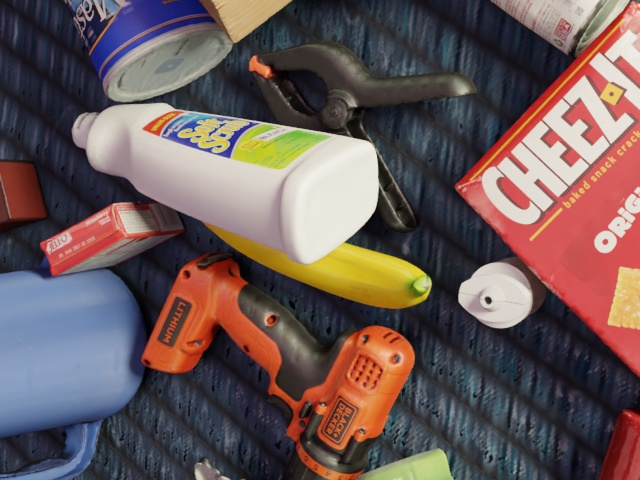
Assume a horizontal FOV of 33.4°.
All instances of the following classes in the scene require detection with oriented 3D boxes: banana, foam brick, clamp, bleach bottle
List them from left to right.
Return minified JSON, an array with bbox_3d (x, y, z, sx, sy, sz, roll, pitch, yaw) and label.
[{"bbox_3d":[-0.276,-0.032,0.888,0.078,0.051,0.053,-17,86,23],"label":"foam brick"},{"bbox_3d":[-0.087,-0.054,0.768,0.251,0.102,0.068,16,123,32],"label":"bleach bottle"},{"bbox_3d":[0.004,0.012,0.765,0.198,0.069,0.037,16,65,31],"label":"banana"},{"bbox_3d":[0.021,-0.082,0.765,0.172,0.039,0.120,24,106,27],"label":"clamp"}]

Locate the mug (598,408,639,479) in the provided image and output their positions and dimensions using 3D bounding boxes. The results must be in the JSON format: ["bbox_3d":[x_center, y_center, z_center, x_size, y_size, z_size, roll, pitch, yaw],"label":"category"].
[{"bbox_3d":[0.229,0.159,0.672,0.117,0.093,0.081,14,95,-9],"label":"mug"}]

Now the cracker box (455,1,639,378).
[{"bbox_3d":[0.217,-0.016,0.667,0.214,0.072,0.164,47,109,14],"label":"cracker box"}]

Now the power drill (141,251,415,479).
[{"bbox_3d":[-0.040,0.110,0.794,0.188,0.057,0.185,32,110,16],"label":"power drill"}]

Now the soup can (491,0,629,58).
[{"bbox_3d":[0.145,-0.173,0.690,0.102,0.068,0.068,40,107,15],"label":"soup can"}]

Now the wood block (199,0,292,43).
[{"bbox_3d":[-0.007,-0.236,0.701,0.206,0.091,0.090,-37,80,-1],"label":"wood block"}]

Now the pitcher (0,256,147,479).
[{"bbox_3d":[-0.248,0.098,0.780,0.149,0.242,0.145,44,112,20],"label":"pitcher"}]

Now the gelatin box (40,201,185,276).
[{"bbox_3d":[-0.158,-0.003,0.818,0.073,0.089,0.030,-25,84,23],"label":"gelatin box"}]

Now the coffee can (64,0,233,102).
[{"bbox_3d":[-0.139,-0.188,0.791,0.103,0.102,0.140,-29,82,22],"label":"coffee can"}]
